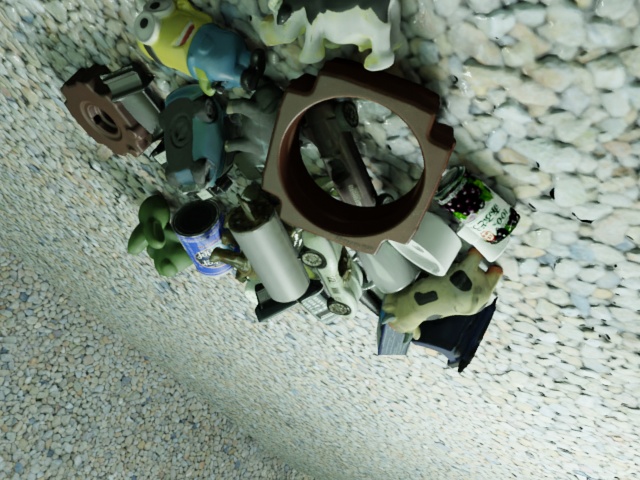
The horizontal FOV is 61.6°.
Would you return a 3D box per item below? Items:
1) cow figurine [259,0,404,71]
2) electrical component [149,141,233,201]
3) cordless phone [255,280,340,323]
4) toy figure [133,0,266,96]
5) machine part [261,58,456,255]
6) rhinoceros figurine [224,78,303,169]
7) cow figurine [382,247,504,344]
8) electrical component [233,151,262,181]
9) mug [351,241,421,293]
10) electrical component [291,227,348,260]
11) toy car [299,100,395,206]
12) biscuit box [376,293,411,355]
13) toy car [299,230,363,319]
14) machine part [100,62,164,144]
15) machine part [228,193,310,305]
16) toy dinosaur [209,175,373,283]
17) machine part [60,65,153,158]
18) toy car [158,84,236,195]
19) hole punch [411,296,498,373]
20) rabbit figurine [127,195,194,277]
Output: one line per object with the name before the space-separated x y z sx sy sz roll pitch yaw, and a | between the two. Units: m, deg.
cow figurine | 0.004 -0.239 0.562 0.168 0.068 0.098 14 141 22
electrical component | -0.222 -0.130 0.954 0.115 0.058 0.134 -6 134 50
cordless phone | -0.044 0.144 1.144 0.147 0.089 0.184 -28 140 10
toy figure | -0.159 -0.244 0.698 0.180 0.082 0.089 26 149 5
machine part | 0.044 -0.098 0.644 0.202 0.087 0.200 20 123 3
rhinoceros figurine | -0.075 -0.149 0.780 0.112 0.073 0.190 17 148 7
cow figurine | 0.178 0.093 0.845 0.085 0.127 0.195 46 146 -18
electrical component | -0.121 -0.130 0.895 0.094 0.021 0.063 -4 135 48
mug | 0.090 0.026 0.864 0.109 0.081 0.107 -30 110 23
electrical component | -0.001 -0.004 0.838 0.078 0.045 0.102 3 136 15
toy car | 0.034 -0.095 0.733 0.089 0.053 0.202 -6 117 40
biscuit box | 0.146 0.156 1.021 0.063 0.059 0.202 0 147 0
toy car | 0.022 0.038 0.794 0.056 0.073 0.201 -6 135 22
machine part | -0.288 -0.222 0.879 0.084 0.039 0.138 -14 134 18
machine part | -0.078 0.020 0.860 0.079 0.079 0.242 10 142 34
toy dinosaur | -0.069 -0.010 0.955 0.198 0.105 0.471 28 146 -8
machine part | -0.375 -0.225 0.956 0.179 0.056 0.179 25 150 16
toy car | -0.177 -0.151 0.826 0.109 0.161 0.103 -6 178 38
hole punch | 0.219 0.141 0.885 0.092 0.142 0.115 34 162 4
rabbit figurine | -0.352 -0.009 1.174 0.121 0.159 0.170 -18 105 22
